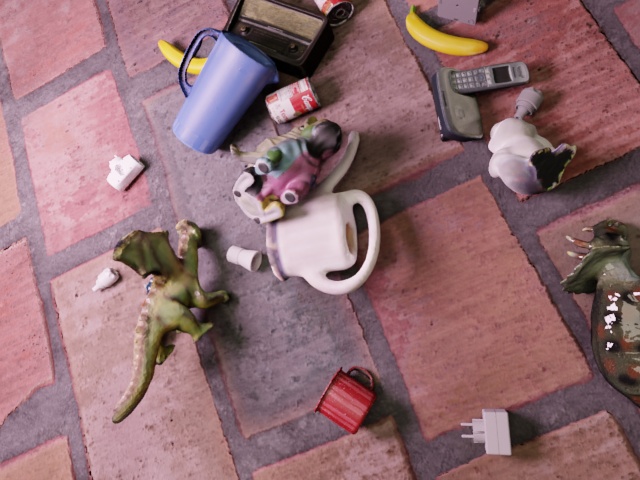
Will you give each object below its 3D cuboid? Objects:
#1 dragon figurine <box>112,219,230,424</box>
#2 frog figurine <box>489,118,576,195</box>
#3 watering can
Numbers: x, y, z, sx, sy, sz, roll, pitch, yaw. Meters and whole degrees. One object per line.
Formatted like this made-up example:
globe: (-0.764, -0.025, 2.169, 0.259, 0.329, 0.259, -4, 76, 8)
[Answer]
dragon figurine: (-0.306, 0.098, 0.953, 0.121, 0.419, 0.239, -18, 113, 26)
frog figurine: (0.363, -0.155, 0.944, 0.138, 0.120, 0.162, -27, 36, -15)
watering can: (0.003, -0.051, 1.010, 0.223, 0.102, 0.355, -12, 59, 15)
